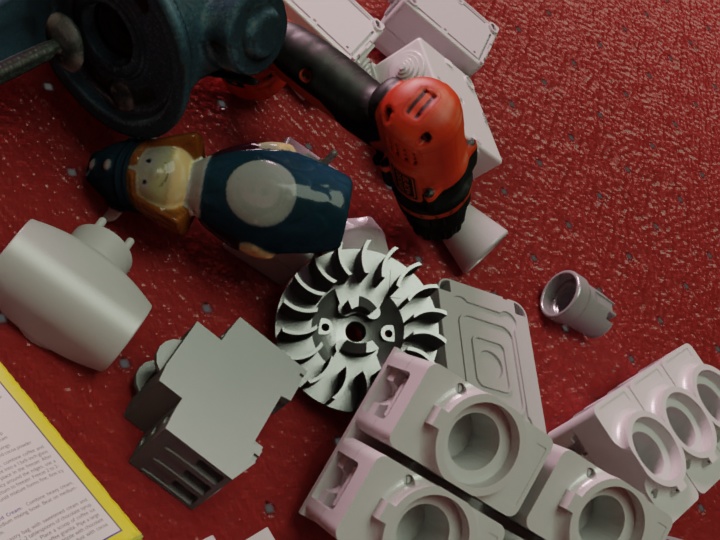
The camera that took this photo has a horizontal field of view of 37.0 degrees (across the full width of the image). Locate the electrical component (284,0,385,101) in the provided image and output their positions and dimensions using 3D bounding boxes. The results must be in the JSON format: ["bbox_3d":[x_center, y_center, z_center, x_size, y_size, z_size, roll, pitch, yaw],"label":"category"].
[{"bbox_3d":[-0.033,-0.168,0.781,0.096,0.061,0.061,42,42,-7],"label":"electrical component"}]

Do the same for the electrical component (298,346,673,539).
[{"bbox_3d":[0.076,0.138,0.600,0.186,0.060,0.105,34,81,-20],"label":"electrical component"}]

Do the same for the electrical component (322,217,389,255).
[{"bbox_3d":[0.000,0.000,0.698,0.043,0.043,0.062,6,57,-36],"label":"electrical component"}]

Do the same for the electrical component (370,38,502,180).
[{"bbox_3d":[0.058,-0.115,0.806,0.100,0.048,0.099,23,44,-54],"label":"electrical component"}]

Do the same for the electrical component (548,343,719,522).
[{"bbox_3d":[0.213,0.121,0.771,0.150,0.062,0.089,-21,75,-46],"label":"electrical component"}]

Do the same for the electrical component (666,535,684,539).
[{"bbox_3d":[0.183,0.210,0.690,0.077,0.043,0.079,14,75,-10],"label":"electrical component"}]

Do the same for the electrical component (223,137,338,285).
[{"bbox_3d":[-0.038,-0.048,0.678,0.047,0.076,0.083,34,44,-15],"label":"electrical component"}]

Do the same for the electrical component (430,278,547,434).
[{"bbox_3d":[0.067,0.072,0.690,0.078,0.057,0.113,18,50,-29],"label":"electrical component"}]

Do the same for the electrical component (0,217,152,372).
[{"bbox_3d":[-0.148,0.002,0.574,0.077,0.044,0.079,37,43,-12],"label":"electrical component"}]

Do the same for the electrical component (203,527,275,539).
[{"bbox_3d":[-0.115,0.176,0.427,0.186,0.105,0.060,-22,75,-46],"label":"electrical component"}]

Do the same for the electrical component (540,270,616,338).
[{"bbox_3d":[0.167,0.027,0.820,0.046,0.040,0.040,29,45,-29],"label":"electrical component"}]

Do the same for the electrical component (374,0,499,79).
[{"bbox_3d":[0.053,-0.191,0.869,0.096,0.061,0.061,38,43,-11],"label":"electrical component"}]

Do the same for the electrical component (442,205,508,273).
[{"bbox_3d":[0.070,-0.036,0.785,0.065,0.044,0.044,47,42,6],"label":"electrical component"}]
